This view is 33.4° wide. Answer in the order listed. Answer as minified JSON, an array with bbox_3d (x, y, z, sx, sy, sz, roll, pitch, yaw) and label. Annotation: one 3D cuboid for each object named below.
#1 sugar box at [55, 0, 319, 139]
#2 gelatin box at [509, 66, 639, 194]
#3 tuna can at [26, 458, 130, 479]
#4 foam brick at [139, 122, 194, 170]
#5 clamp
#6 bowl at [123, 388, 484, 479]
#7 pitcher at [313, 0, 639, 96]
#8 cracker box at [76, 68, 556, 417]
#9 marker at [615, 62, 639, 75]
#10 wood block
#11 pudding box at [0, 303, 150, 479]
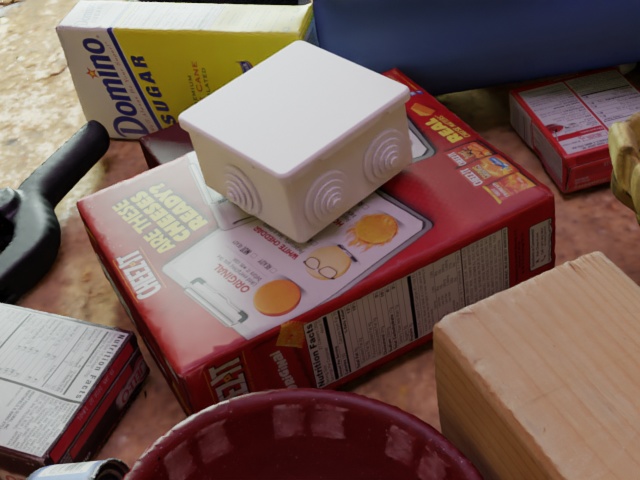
[{"bbox_3d":[-0.083,-0.111,0.721,0.176,0.093,0.048,3,42,17],"label":"sugar box"},{"bbox_3d":[0.168,-0.070,0.664,0.073,0.030,0.089,-15,39,-7],"label":"gelatin box"},{"bbox_3d":[-0.099,0.136,0.446,0.034,0.086,0.086,-7,41,8],"label":"tuna can"},{"bbox_3d":[-0.065,-0.047,0.675,0.078,0.051,0.053,-25,44,-15],"label":"foam brick"},{"bbox_3d":[-0.192,-0.019,0.682,0.120,0.039,0.171,-16,47,1],"label":"clamp"},{"bbox_3d":[-0.007,0.137,0.436,0.162,0.055,0.162,1,39,-1],"label":"bowl"},{"bbox_3d":[0.119,-0.162,0.668,0.243,0.145,0.149,-4,32,18],"label":"pitcher"},{"bbox_3d":[-0.004,0.001,0.591,0.213,0.072,0.164,-25,42,-15],"label":"cracker box"},{"bbox_3d":[0.244,-0.145,0.740,0.121,0.020,0.020,-30,44,-20],"label":"marker"},{"bbox_3d":[0.135,0.108,0.422,0.090,0.090,0.206,-22,41,-14],"label":"wood block"},{"bbox_3d":[-0.160,0.080,0.561,0.114,0.039,0.090,11,44,22],"label":"pudding box"}]
